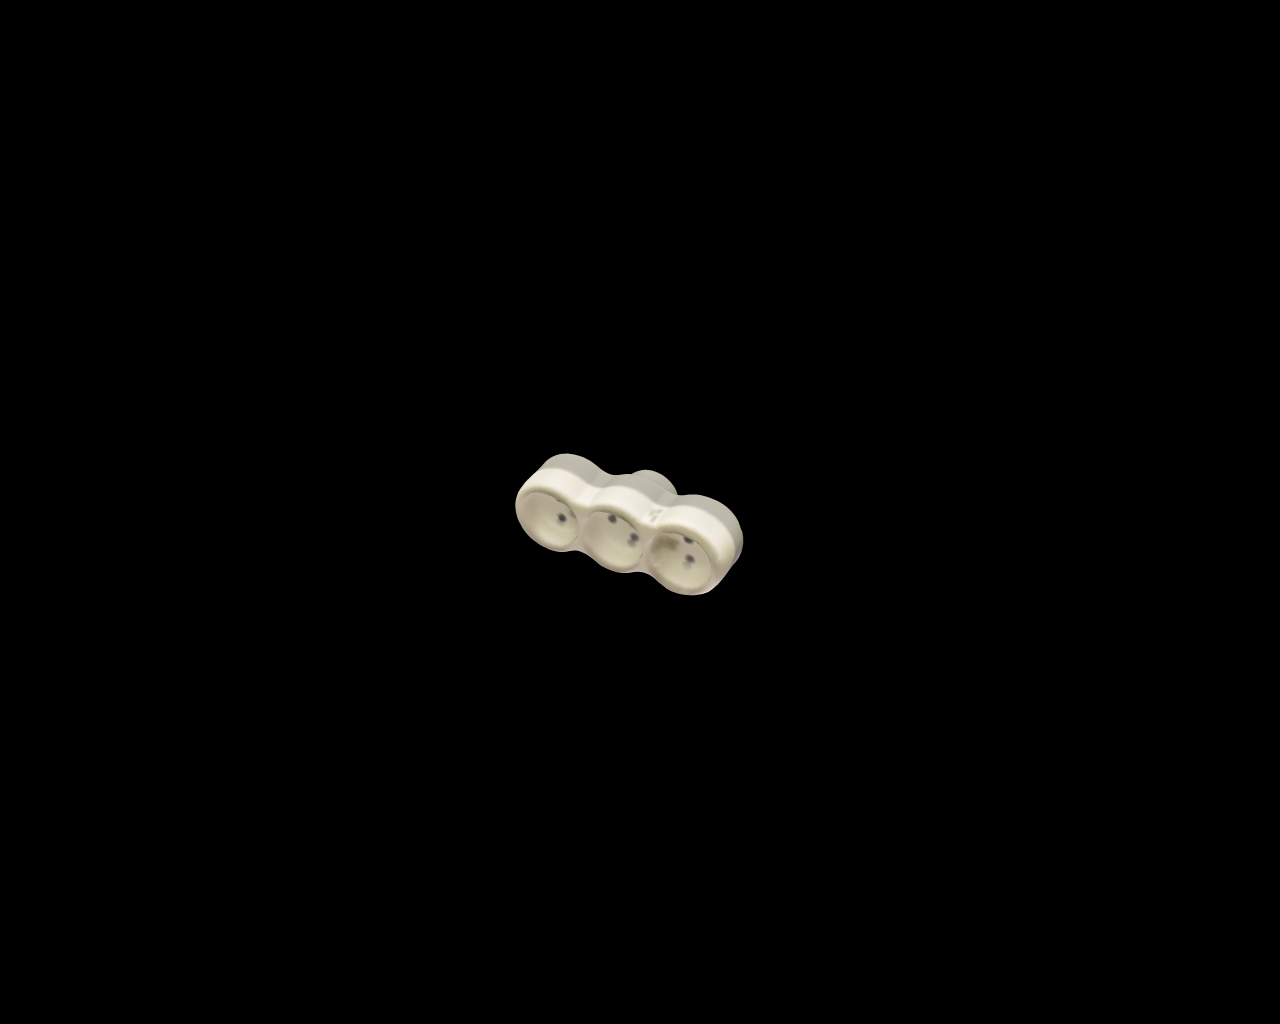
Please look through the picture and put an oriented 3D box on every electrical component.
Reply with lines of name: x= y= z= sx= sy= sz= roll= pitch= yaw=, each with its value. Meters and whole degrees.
electrical component: x=0.001 y=-0.003 z=0.650 sx=0.138 sy=0.052 sz=0.074 roll=17 pitch=40 yaw=22
